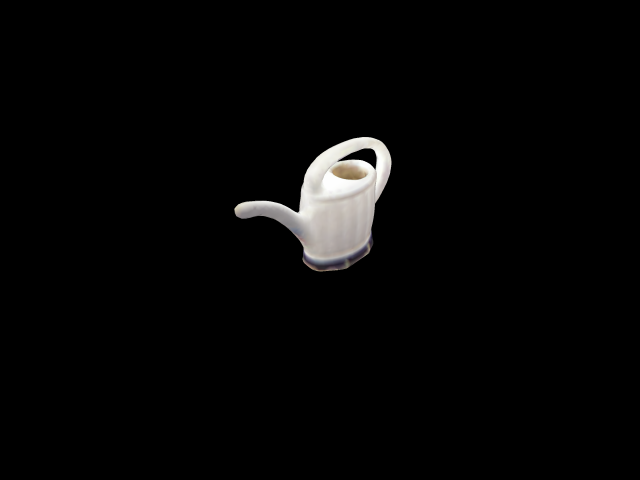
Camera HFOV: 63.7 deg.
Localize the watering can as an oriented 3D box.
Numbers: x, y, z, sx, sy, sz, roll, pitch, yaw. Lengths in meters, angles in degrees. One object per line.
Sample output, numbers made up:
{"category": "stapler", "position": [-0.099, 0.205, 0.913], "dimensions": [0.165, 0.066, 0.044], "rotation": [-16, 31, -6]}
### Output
{"category": "watering can", "position": [0.003, -0.043, 0.850], "dimensions": [0.105, 0.219, 0.352], "rotation": [28, 43, 35]}
